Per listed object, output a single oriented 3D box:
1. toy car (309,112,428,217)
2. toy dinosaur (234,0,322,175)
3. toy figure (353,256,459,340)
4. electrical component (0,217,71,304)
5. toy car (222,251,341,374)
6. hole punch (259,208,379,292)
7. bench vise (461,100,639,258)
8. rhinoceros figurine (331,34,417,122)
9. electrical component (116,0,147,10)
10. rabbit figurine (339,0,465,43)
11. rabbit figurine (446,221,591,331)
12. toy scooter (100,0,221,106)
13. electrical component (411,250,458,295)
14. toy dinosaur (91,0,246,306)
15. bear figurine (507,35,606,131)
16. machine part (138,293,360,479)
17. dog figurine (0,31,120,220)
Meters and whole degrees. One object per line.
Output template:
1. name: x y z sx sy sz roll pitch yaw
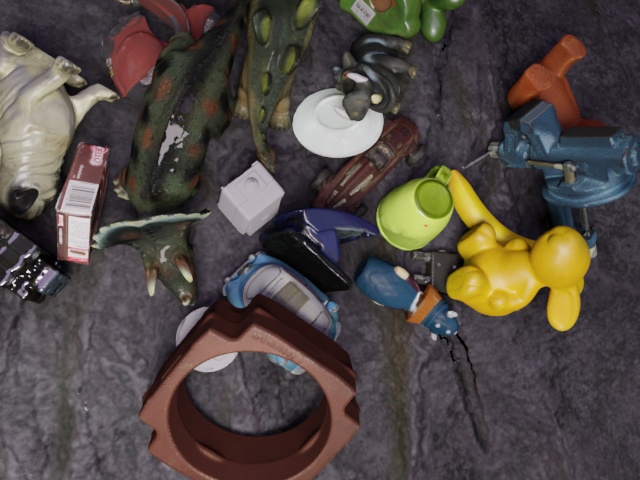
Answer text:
1. toy car: 0.070 -0.104 0.765 0.089 0.053 0.202 47 70 -2
2. toy dinosaur: -0.045 -0.316 0.711 0.105 0.198 0.471 7 77 -15
3. toy figure: 0.121 0.076 0.726 0.154 0.064 0.058 31 63 -4
4. electrical component: -0.349 0.015 0.601 0.134 0.115 0.058 37 76 -4
5. toy car: -0.041 0.084 0.666 0.109 0.103 0.161 -42 91 -20
6. hole punch: -0.001 -0.002 0.684 0.115 0.142 0.092 40 72 -16
7. bench vise: 0.350 -0.077 0.779 0.129 0.224 0.240 -45 123 -35
8. rhinoceros figurine: 0.072 -0.231 0.749 0.112 0.073 0.190 21 45 -9
9. electrical component: -0.275 -0.372 0.752 0.102 0.045 0.078 32 44 -7
10. rabbit figurine: 0.143 -0.387 0.819 0.159 0.121 0.170 40 56 5
11. rabbit figurine: 0.277 0.047 0.705 0.162 0.173 0.122 43 49 -9
12. toy scooter: -0.224 -0.275 0.713 0.135 0.075 0.184 47 69 -17
13. electrical component: 0.174 0.045 0.768 0.094 0.021 0.063 9 74 -11
14. toy dinosaur: -0.157 -0.124 0.612 0.131 0.192 0.404 13 101 -21
15. bear figurine: 0.384 -0.186 0.822 0.120 0.132 0.196 -38 82 -14
16. machine part: -0.074 0.175 0.593 0.201 0.087 0.201 36 105 -12
17. dog figurine: -0.365 -0.137 0.652 0.173 0.121 0.190 29 88 29
